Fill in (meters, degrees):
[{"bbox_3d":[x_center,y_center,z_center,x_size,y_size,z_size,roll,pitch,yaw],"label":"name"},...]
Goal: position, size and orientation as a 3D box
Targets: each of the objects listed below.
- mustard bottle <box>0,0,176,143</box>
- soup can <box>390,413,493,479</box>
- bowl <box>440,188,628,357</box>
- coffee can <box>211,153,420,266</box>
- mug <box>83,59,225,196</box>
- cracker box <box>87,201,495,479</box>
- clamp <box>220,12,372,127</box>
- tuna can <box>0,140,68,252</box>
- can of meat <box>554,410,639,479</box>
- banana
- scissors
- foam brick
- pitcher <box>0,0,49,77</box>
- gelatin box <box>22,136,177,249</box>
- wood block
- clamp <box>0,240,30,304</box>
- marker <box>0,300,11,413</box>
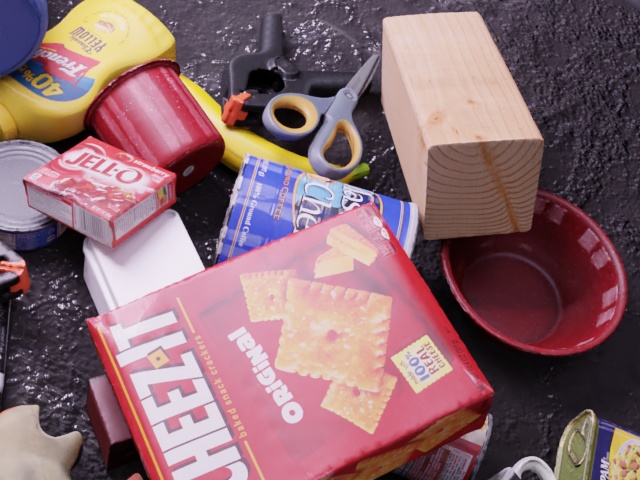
[{"bbox_3d":[-0.216,-0.133,0.886,0.096,0.058,0.191,36,56,17],"label":"mustard bottle"},{"bbox_3d":[0.066,0.139,0.779,0.102,0.069,0.068,23,55,1],"label":"soup can"},{"bbox_3d":[0.168,0.035,0.882,0.162,0.055,0.162,7,56,-11],"label":"bowl"},{"bbox_3d":[-0.005,0.001,0.829,0.140,0.103,0.102,17,55,-4],"label":"coffee can"},{"bbox_3d":[-0.139,-0.078,0.860,0.117,0.093,0.081,-37,78,2],"label":"mug"},{"bbox_3d":[-0.021,0.087,0.692,0.213,0.072,0.164,-23,62,-13],"label":"cracker box"},{"bbox_3d":[-0.025,-0.138,0.938,0.120,0.039,0.171,26,41,5],"label":"clamp"},{"bbox_3d":[-0.234,-0.034,0.832,0.086,0.034,0.086,7,56,-11],"label":"tuna can"},{"bbox_3d":[0.222,0.190,0.795,0.084,0.057,0.102,22,55,-3],"label":"can of meat"},{"bbox_3d":[-0.057,-0.081,0.912,0.198,0.037,0.069,28,34,2],"label":"banana"},{"bbox_3d":[0.005,-0.124,0.910,0.096,0.016,0.201,25,40,-13],"label":"scissors"},{"bbox_3d":[-0.120,0.119,0.751,0.078,0.053,0.051,-16,63,-23],"label":"foam brick"},{"bbox_3d":[-0.296,-0.247,0.859,0.144,0.149,0.243,-17,53,-19],"label":"pitcher"},{"bbox_3d":[-0.163,-0.038,0.795,0.089,0.030,0.073,25,43,25],"label":"gelatin box"},{"bbox_3d":[0.111,-0.102,0.891,0.090,0.091,0.206,-5,39,-5],"label":"wood block"},{"bbox_3d":[-0.316,0.005,0.774,0.210,0.036,0.164,2,57,-5],"label":"clamp"},{"bbox_3d":[-0.234,0.081,0.765,0.020,0.020,0.121,3,57,-14],"label":"marker"}]
